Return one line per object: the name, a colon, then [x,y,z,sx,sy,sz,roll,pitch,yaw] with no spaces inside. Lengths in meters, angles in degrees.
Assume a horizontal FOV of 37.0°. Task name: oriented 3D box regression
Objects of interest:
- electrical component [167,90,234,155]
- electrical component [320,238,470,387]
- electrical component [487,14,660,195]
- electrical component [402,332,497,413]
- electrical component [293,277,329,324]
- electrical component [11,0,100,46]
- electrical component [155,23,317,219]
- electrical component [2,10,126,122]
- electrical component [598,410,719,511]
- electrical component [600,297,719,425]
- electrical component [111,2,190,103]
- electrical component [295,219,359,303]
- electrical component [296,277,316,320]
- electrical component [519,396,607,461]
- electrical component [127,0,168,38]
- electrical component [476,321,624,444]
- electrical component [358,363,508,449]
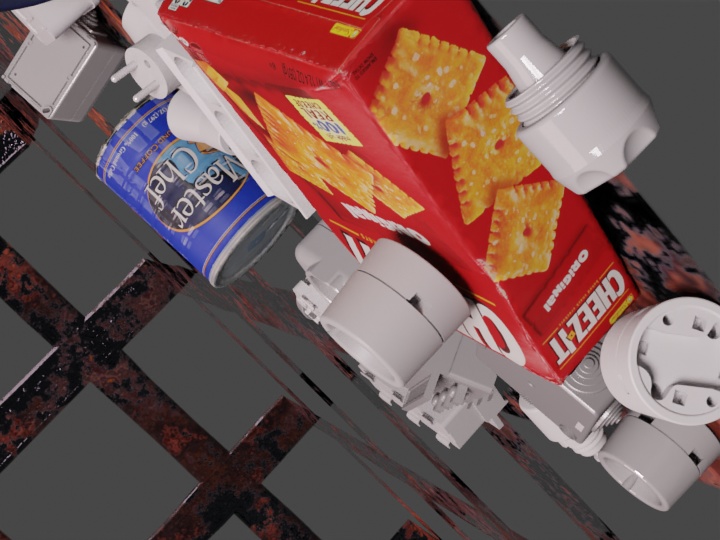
electrical component: [-0.110,-0.112,0.817,0.065,0.044,0.044,27,161,40]
electrical component: [0.015,0.021,0.496,0.055,0.047,0.055,38,168,10]
electrical component: [0.071,-0.061,0.376,0.062,0.043,0.043,46,168,-9]
electrical component: [0.066,0.068,0.796,0.063,0.078,0.121,21,168,0]
electrical component: [-0.021,0.012,0.901,0.042,0.064,0.081,41,169,15]
electrical component: [-0.256,-0.235,0.823,0.113,0.057,0.078,48,168,-20]
electrical component: [-0.050,-0.096,0.608,0.079,0.063,0.121,31,163,46]
electrical component: [-0.250,-0.184,0.934,0.062,0.096,0.061,41,-164,12]
electrical component: [0.171,0.105,0.620,0.055,0.047,0.055,41,168,10]
electrical component: [0.140,0.041,0.485,0.055,0.055,0.047,44,172,-1]
electrical component: [-0.120,-0.133,0.673,0.077,0.079,0.043,42,152,7]
electrical component: [0.000,0.000,0.795,0.095,0.059,0.053,33,164,41]
electrical component: [-0.028,0.031,1.036,0.055,0.048,0.066,24,159,37]
electrical component: [0.141,0.099,0.720,0.078,0.040,0.040,47,168,-20]
electrical component: [-0.113,-0.168,0.622,0.064,0.042,0.081,41,168,28]
electrical component: [0.113,0.049,0.616,0.100,0.048,0.099,41,168,17]
electrical component: [0.059,0.098,0.935,0.121,0.063,0.078,31,163,46]
